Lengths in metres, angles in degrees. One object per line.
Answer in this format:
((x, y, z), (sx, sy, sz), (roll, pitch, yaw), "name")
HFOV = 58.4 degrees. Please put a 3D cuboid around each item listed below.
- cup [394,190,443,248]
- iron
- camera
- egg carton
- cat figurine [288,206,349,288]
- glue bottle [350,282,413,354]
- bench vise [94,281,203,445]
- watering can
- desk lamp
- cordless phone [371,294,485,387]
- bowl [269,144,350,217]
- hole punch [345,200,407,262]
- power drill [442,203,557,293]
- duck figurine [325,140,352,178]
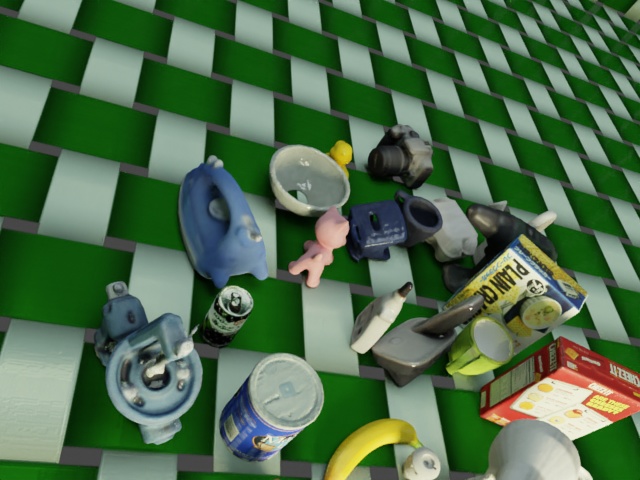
((0.180, -0.038, 1.174), (0.117, 0.095, 0.092), (47, 47, 12), "cup")
((-0.165, -0.054, 0.957), (0.119, 0.141, 0.258), (-10, 60, -35), "iron")
((0.176, -0.198, 1.297), (0.137, 0.100, 0.143), (-6, 58, -33), "camera")
((0.269, -0.024, 1.231), (0.107, 0.069, 0.150), (-11, 61, -36), "egg carton")
((0.009, 0.004, 1.027), (0.067, 0.117, 0.128), (32, 45, -2), "cat figurine")
((0.106, 0.120, 0.949), (0.037, 0.173, 0.078), (27, 46, -7), "glue bottle")
((-0.226, 0.134, 0.715), (0.207, 0.219, 0.122), (44, 46, 9), "bench vise")
((0.414, -0.004, 1.211), (0.173, 0.194, 0.101), (41, 46, 6), "watering can")
((0.243, 0.364, 0.801), (0.204, 0.213, 0.118), (-27, 71, -41), "desk lamp")
((0.184, 0.154, 0.958), (0.148, 0.185, 0.094), (-28, 71, -42), "cordless phone")
((-0.030, -0.103, 1.120), (0.168, 0.074, 0.167), (16, 48, -18), "bowl")
((0.106, -0.021, 1.121), (0.101, 0.091, 0.108), (5, 52, -26), "hole punch")
((0.337, 0.028, 1.130), (0.230, 0.208, 0.075), (15, 48, -18), "power drill")
((0.036, -0.163, 1.199), (0.078, 0.086, 0.104), (20, 47, -15), "duck figurine")
